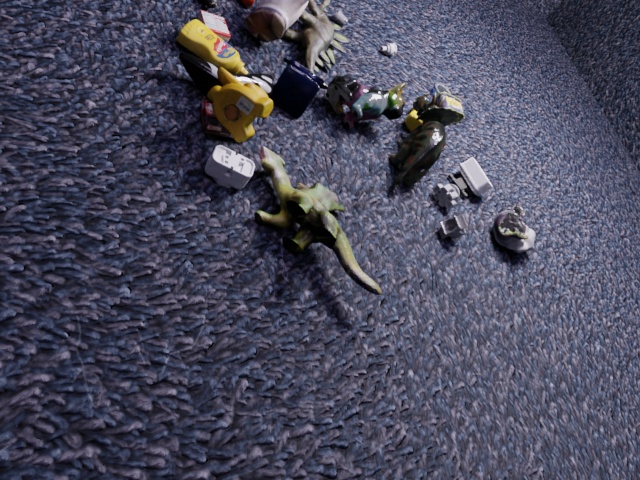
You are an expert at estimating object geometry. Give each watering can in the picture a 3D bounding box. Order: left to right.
[{"bbox_3d":[-0.083,-0.681,1.480,0.102,0.348,0.228,49,62,-35],"label":"watering can"}]

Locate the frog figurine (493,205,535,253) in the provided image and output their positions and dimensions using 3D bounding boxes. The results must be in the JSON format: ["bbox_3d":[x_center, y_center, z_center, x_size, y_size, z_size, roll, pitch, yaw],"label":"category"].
[{"bbox_3d":[0.612,-0.018,1.626,0.157,0.122,0.140,48,15,-55],"label":"frog figurine"}]

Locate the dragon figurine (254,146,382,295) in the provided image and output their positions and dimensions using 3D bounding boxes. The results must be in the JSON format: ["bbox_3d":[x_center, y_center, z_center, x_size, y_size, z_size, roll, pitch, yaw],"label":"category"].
[{"bbox_3d":[0.004,-0.060,1.185,0.409,0.120,0.248,41,35,-5],"label":"dragon figurine"}]
